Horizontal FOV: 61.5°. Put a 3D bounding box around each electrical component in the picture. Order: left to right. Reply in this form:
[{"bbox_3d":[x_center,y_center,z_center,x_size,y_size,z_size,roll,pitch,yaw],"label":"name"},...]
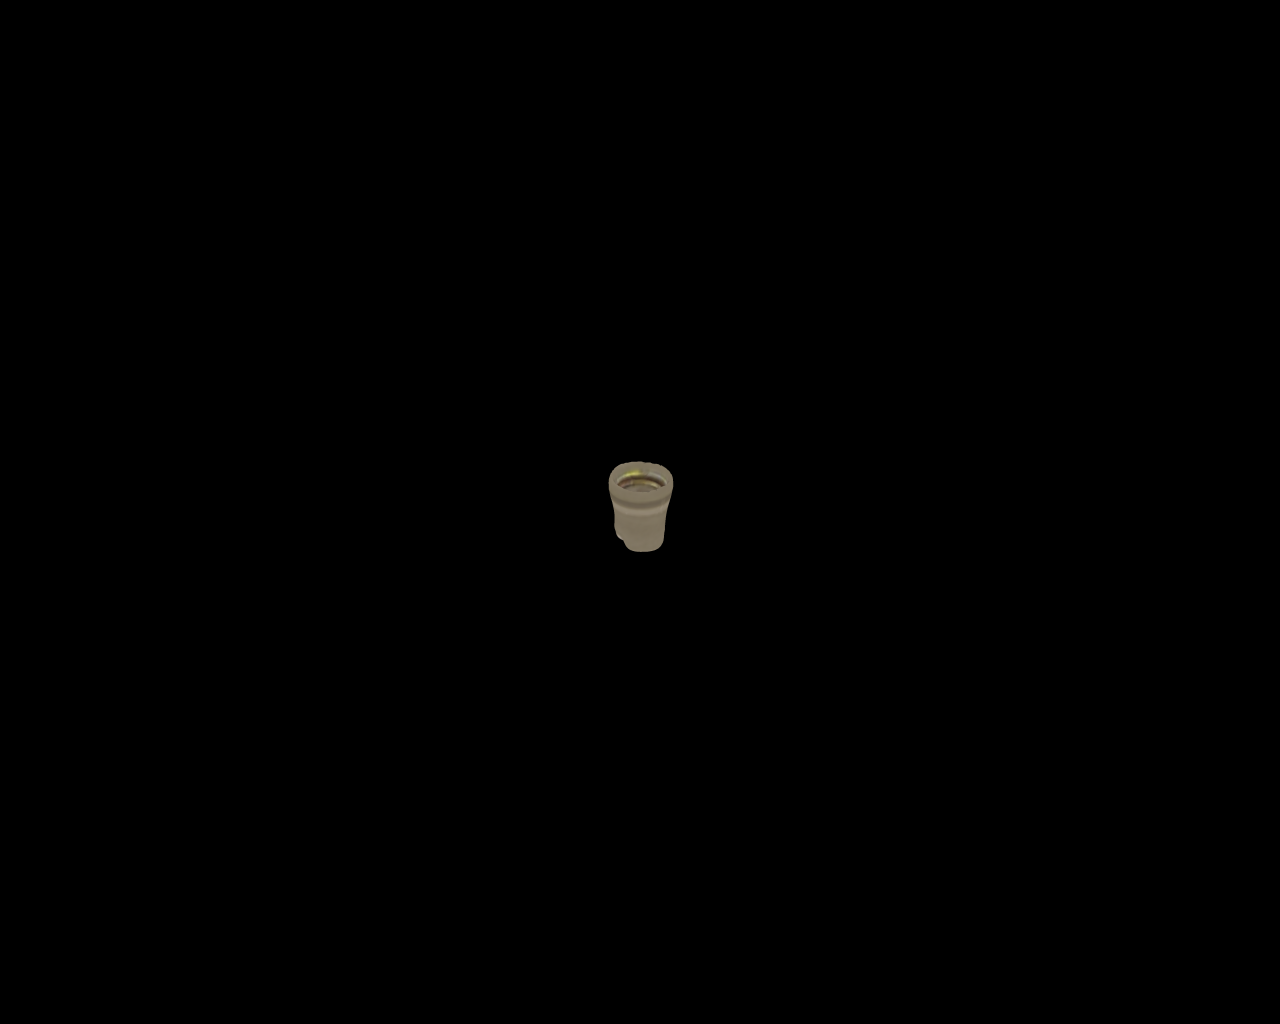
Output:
[{"bbox_3d":[0.001,-0.003,0.650,0.040,0.046,0.040,0,31,0],"label":"electrical component"}]
